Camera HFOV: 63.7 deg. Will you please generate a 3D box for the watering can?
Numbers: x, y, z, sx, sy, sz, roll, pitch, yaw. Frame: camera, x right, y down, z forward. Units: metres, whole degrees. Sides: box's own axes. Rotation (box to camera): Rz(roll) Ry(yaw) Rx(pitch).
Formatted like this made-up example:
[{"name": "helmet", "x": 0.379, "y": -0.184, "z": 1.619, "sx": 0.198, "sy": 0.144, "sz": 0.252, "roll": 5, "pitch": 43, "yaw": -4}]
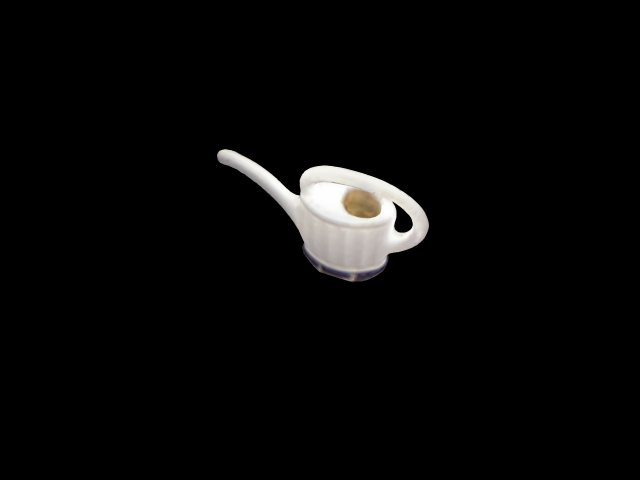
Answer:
[{"name": "watering can", "x": 0.003, "y": -0.043, "z": 0.850, "sx": 0.348, "sy": 0.106, "sz": 0.219, "roll": 16, "pitch": -38, "yaw": 13}]
